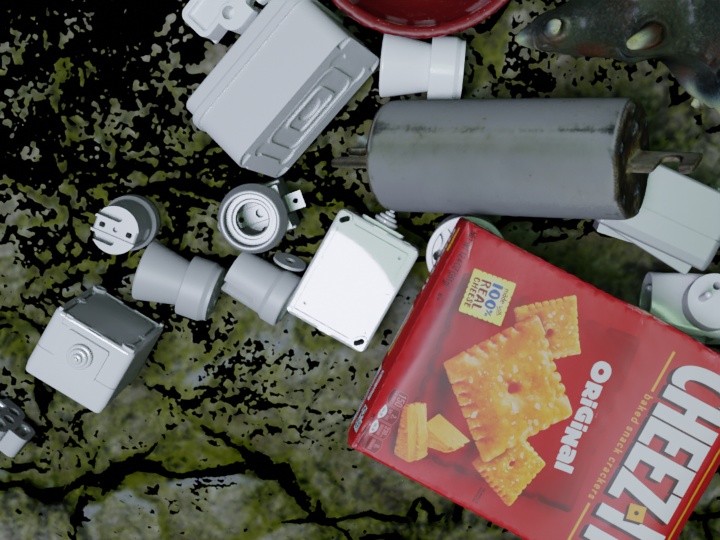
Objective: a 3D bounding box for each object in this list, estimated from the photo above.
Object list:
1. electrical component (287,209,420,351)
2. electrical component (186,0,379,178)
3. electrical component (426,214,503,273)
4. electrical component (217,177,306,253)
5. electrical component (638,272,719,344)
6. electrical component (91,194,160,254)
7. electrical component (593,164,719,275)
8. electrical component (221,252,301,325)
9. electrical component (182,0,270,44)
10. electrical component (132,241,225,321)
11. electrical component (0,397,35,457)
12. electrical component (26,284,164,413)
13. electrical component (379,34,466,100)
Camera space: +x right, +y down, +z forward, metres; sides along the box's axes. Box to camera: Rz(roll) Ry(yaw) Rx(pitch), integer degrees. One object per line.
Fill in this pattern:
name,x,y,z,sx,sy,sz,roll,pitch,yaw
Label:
electrical component,0.000,0.000,0.755,0.062,0.061,0.096,29,95,2
electrical component,-0.052,-0.125,0.721,0.057,0.078,0.113,45,102,15
electrical component,0.074,-0.013,0.750,0.055,0.047,0.055,1,101,5
electrical component,-0.072,-0.038,0.754,0.066,0.055,0.048,-19,98,8
electrical component,0.235,0.024,0.728,0.077,0.079,0.043,7,80,4
electrical component,-0.168,-0.032,0.768,0.040,0.046,0.040,1,101,5
electrical component,0.196,-0.043,0.726,0.096,0.061,0.061,25,102,0
electrical component,-0.071,0.012,0.772,0.046,0.040,0.040,31,102,4
electrical component,-0.076,-0.187,0.719,0.058,0.057,0.078,45,105,12
electrical component,-0.130,0.009,0.773,0.055,0.045,0.045,19,102,1
electrical component,-0.293,0.121,0.803,0.078,0.058,0.057,39,99,-3
electrical component,-0.190,0.059,0.761,0.062,0.096,0.061,31,102,-1
electrical component,0.042,-0.137,0.730,0.055,0.045,0.045,5,101,4
